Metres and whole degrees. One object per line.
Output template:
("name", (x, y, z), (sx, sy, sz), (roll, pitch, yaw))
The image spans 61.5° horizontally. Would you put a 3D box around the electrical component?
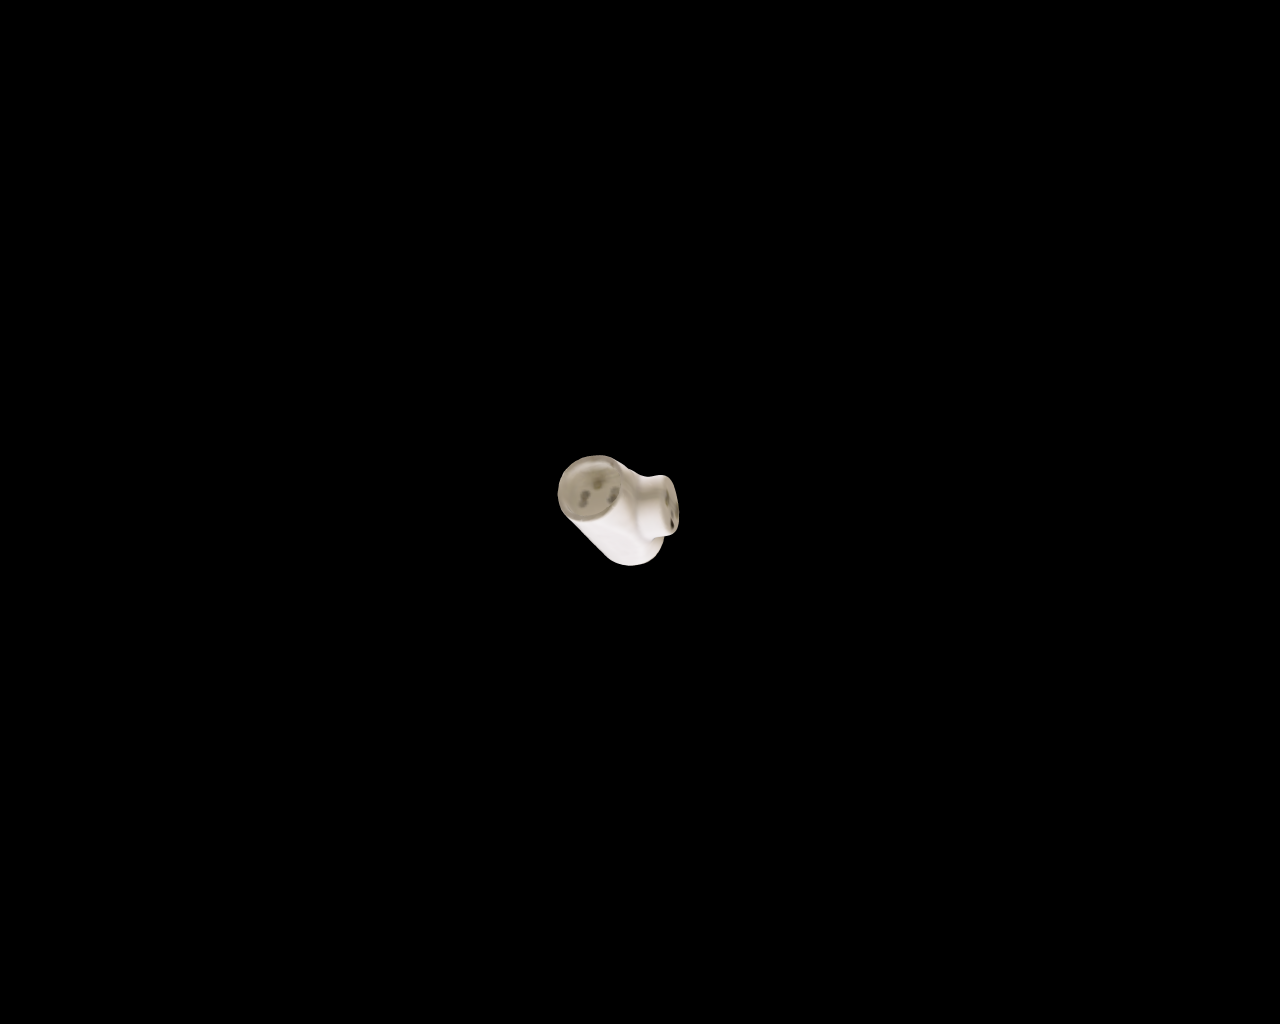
("electrical component", (0.001, -0.003, 0.650), (0.079, 0.044, 0.077), (-8, -26, 18))
